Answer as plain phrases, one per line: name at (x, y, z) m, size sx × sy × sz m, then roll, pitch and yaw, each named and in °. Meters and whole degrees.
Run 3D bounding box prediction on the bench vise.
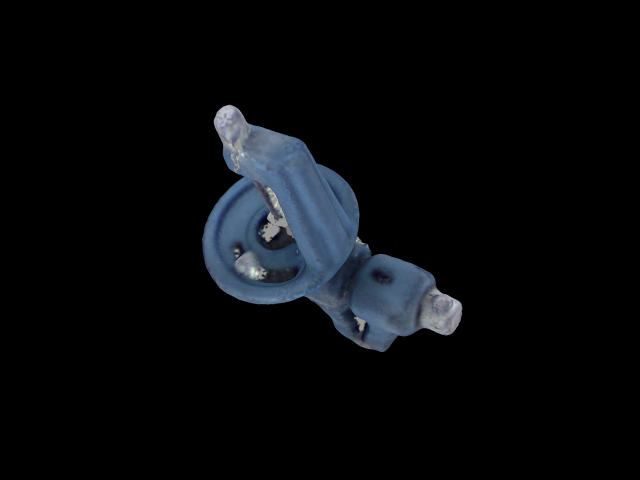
bench vise at (0.006, -0.009, 0.405) m, size 0.207 × 0.220 × 0.121 m, roll 9°, pitch 67°, yaw 4°
